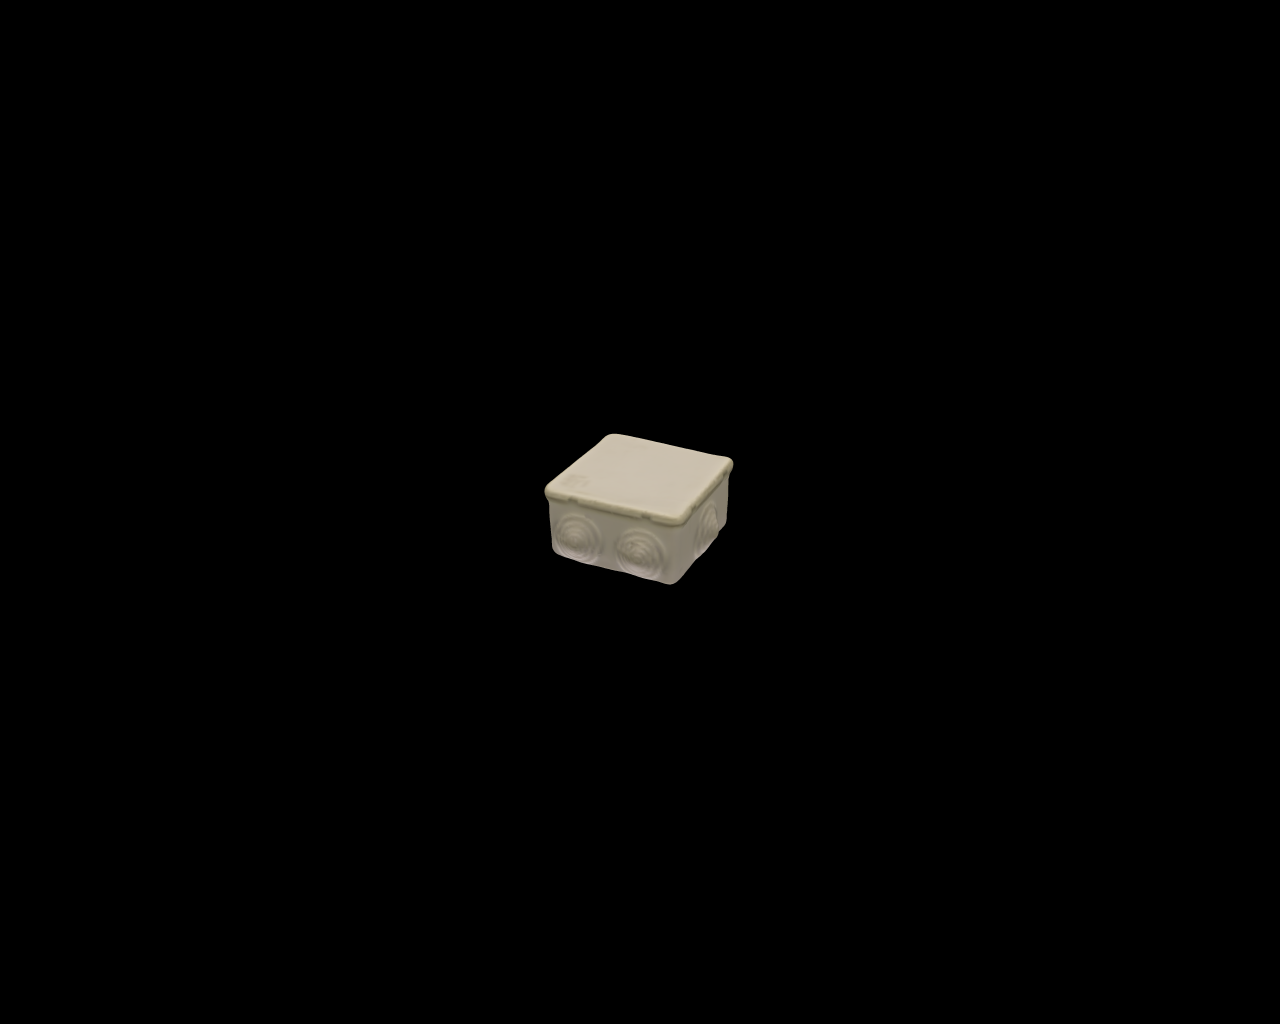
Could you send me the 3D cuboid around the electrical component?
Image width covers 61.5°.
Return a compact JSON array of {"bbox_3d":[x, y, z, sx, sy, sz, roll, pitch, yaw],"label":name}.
[{"bbox_3d":[0.001,-0.003,0.650,0.100,0.048,0.100,13,32,22],"label":"electrical component"}]
